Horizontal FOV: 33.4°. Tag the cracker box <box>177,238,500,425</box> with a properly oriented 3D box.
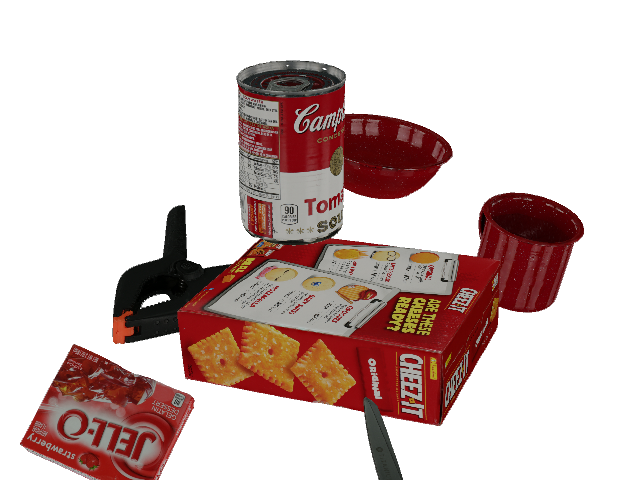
[{"bbox_3d":[0.019,0.064,0.852,0.214,0.072,0.164,8,26,23],"label":"cracker box"}]

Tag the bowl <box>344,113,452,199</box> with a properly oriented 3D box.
[{"bbox_3d":[0.065,-0.091,1.212,0.162,0.055,0.162,7,27,-4],"label":"bowl"}]

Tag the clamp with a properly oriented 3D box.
[{"bbox_3d":[-0.133,0.033,1.016,0.165,0.036,0.209,26,37,28],"label":"clamp"}]

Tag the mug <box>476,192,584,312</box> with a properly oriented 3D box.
[{"bbox_3d":[0.183,0.007,1.003,0.093,0.081,0.117,-9,36,-27],"label":"mug"}]

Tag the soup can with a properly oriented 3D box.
[{"bbox_3d":[-0.018,-0.056,0.680,0.068,0.102,0.068,0,25,0],"label":"soup can"}]

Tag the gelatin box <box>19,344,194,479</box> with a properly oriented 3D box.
[{"bbox_3d":[-0.137,0.119,0.694,0.089,0.073,0.030,24,-21,2],"label":"gelatin box"}]

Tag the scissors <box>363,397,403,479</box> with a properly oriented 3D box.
[{"bbox_3d":[0.064,0.158,0.598,0.096,0.016,0.201,7,31,3],"label":"scissors"}]
